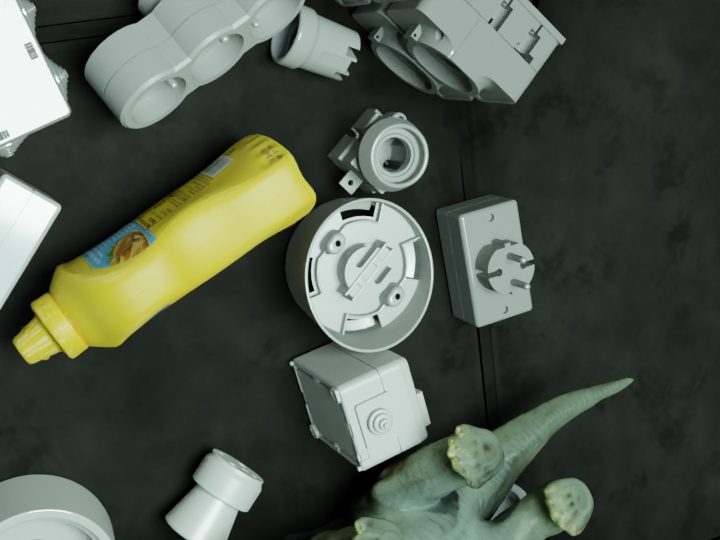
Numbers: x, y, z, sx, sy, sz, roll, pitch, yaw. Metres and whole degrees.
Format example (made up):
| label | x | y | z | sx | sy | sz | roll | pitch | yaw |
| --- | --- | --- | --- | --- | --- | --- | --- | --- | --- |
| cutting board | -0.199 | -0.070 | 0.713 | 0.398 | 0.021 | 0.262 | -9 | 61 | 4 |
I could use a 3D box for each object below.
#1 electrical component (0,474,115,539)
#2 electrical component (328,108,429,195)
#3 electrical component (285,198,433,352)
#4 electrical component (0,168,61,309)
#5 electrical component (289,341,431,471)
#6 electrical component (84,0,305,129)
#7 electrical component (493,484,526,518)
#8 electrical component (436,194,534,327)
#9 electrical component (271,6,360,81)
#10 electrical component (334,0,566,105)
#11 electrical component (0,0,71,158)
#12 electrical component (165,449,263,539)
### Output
| label | x | y | z | sx | sy | sz | roll | pitch | yaw |
| --- | --- | --- | --- | --- | --- | --- | --- | --- | --- |
| electrical component | -0.202 | 0.189 | 0.668 | 0.108 | 0.060 | 0.108 | -5 | 102 | -23 |
| electrical component | 0.015 | -0.078 | 0.715 | 0.048 | 0.055 | 0.066 | 43 | 82 | -25 |
| electrical component | 0.000 | 0.000 | 0.718 | 0.099 | 0.064 | 0.099 | -5 | 102 | -23 |
| electrical component | -0.230 | -0.023 | 0.621 | 0.076 | 0.047 | 0.083 | 32 | 86 | -26 |
| electrical component | 0.004 | 0.086 | 0.720 | 0.061 | 0.096 | 0.061 | -23 | 108 | -21 |
| electrical component | -0.108 | -0.154 | 0.647 | 0.138 | 0.052 | 0.073 | -38 | 79 | -7 |
| electrical component | 0.076 | 0.224 | 0.805 | 0.138 | 0.052 | 0.073 | -37 | 138 | -13 |
| electrical component | 0.097 | -0.004 | 0.754 | 0.047 | 0.076 | 0.083 | -17 | 106 | -20 |
| electrical component | -0.028 | -0.145 | 0.692 | 0.046 | 0.040 | 0.040 | 15 | 94 | -31 |
| electrical component | 0.023 | -0.180 | 0.671 | 0.186 | 0.105 | 0.060 | 38 | 84 | -25 |
| electrical component | -0.222 | -0.110 | 0.607 | 0.100 | 0.048 | 0.099 | -28 | 111 | -15 |
| electrical component | -0.096 | 0.153 | 0.717 | 0.045 | 0.045 | 0.055 | 35 | 85 | -25 |
